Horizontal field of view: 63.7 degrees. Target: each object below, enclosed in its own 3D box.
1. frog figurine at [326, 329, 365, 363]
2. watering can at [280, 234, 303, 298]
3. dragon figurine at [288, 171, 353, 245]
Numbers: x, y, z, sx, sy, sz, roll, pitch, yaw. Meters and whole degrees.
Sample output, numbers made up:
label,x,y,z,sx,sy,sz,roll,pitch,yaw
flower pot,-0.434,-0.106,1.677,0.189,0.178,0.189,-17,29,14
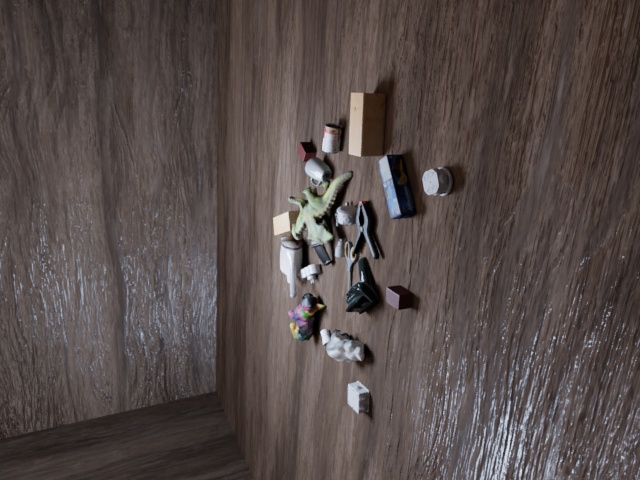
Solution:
label,x,y,z,sx,sy,sz,roll,pitch,yaw
frog figurine,0.105,0.425,1.961,0.162,0.123,0.134,39,163,46
watering can,-0.128,0.106,2.372,0.353,0.104,0.221,-112,23,-68
dragon figurine,0.006,-0.103,2.053,0.406,0.123,0.244,-20,84,46
